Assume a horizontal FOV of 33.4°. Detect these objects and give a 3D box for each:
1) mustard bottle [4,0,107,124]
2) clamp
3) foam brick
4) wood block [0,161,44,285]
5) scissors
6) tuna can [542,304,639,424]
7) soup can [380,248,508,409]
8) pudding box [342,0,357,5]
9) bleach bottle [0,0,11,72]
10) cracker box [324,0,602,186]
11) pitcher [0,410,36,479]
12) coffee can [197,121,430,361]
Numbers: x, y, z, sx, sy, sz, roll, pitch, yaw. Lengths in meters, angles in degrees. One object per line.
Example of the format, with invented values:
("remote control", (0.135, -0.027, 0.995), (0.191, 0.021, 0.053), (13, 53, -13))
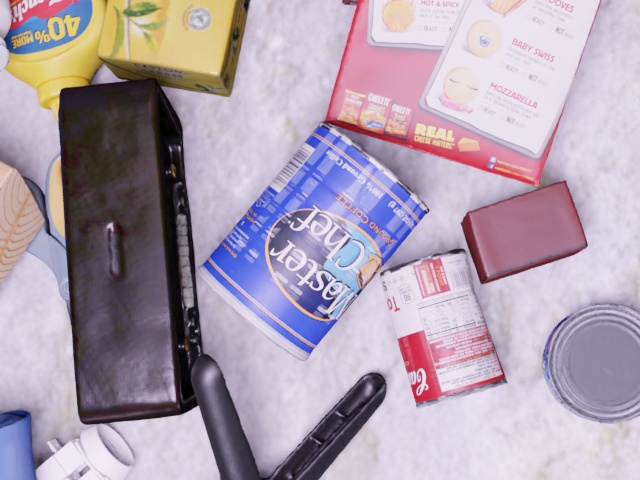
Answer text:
("mustard bottle", (-0.211, -0.178, 0.826), (0.096, 0.058, 0.191), (-14, 82, 3))
("clamp", (-0.032, 0.181, 0.760), (0.164, 0.036, 0.210), (3, 101, -35))
("foam brick", (0.149, -0.004, 0.786), (0.078, 0.053, 0.051), (-18, 82, 0))
("wood block", (-0.320, -0.042, 0.781), (0.206, 0.090, 0.090), (27, 69, 12))
("scissors", (-0.209, 0.030, 0.820), (0.096, 0.016, 0.202), (1, 82, 5))
("tuna can", (0.207, 0.090, 0.779), (0.086, 0.034, 0.086), (0, 82, 3))
("soup can", (0.088, 0.064, 0.773), (0.068, 0.068, 0.102), (-16, 82, 1))
("pudding box", (0.063, -0.239, 0.829), (0.090, 0.039, 0.113), (2, 86, 2))
("bleach bottle", (-0.311, -0.208, 0.798), (0.102, 0.068, 0.251), (-36, 66, -9))
("cracker box", (0.112, -0.165, 0.767), (0.164, 0.072, 0.214), (17, 106, 5))
("pitcher", (-0.250, 0.244, 0.722), (0.148, 0.145, 0.243), (-9, 90, -42))
("coffee can", (-0.005, 0.001, 0.764), (0.103, 0.103, 0.140), (40, 90, 7))
